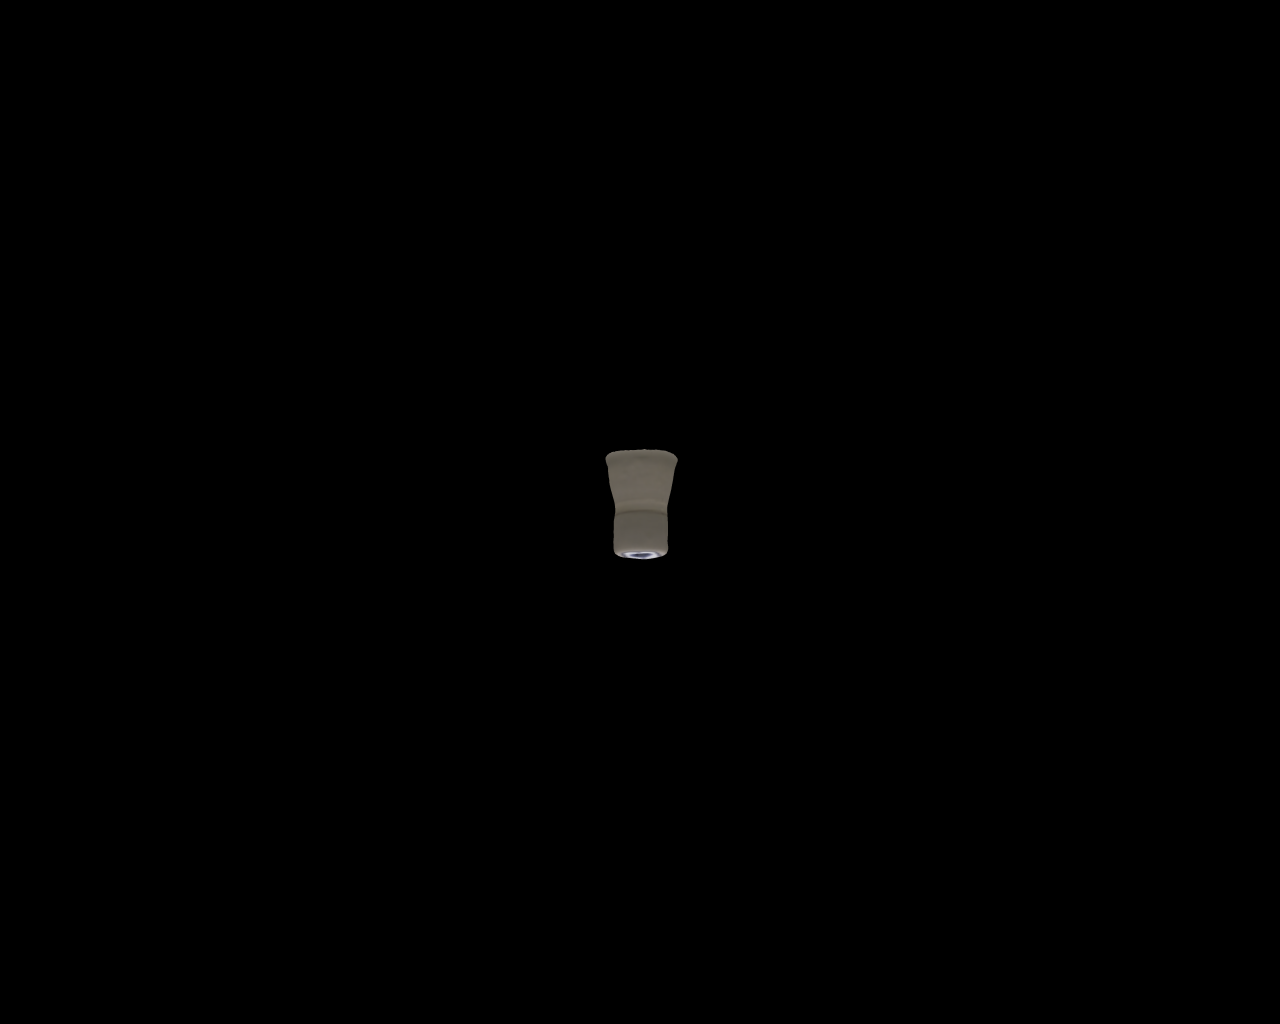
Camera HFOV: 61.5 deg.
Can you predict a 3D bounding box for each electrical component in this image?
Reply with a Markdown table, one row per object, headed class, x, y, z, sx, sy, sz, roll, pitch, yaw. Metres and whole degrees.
| class | x | y | z | sx | sy | sz | roll | pitch | yaw |
| --- | --- | --- | --- | --- | --- | --- | --- | --- | --- |
| electrical component | 0.001 | -0.003 | 0.650 | 0.044 | 0.065 | 0.044 | 0 | -11 | 0 |
